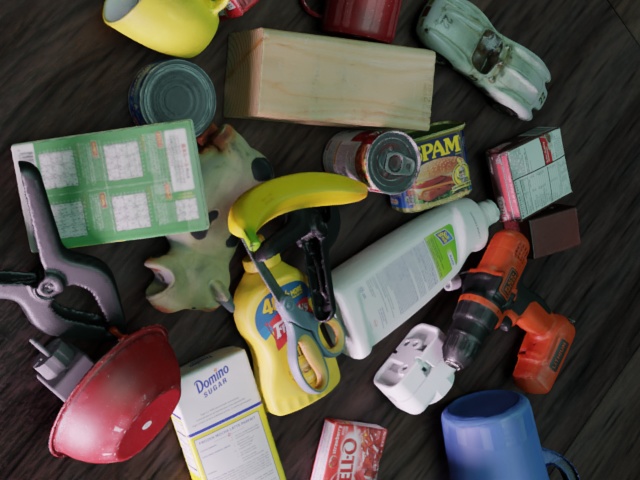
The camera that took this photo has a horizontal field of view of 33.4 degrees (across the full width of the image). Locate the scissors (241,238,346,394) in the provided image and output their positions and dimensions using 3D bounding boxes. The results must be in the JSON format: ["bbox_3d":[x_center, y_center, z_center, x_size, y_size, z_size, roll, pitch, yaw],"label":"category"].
[{"bbox_3d":[-0.023,0.065,1.122,0.096,0.016,0.202,-36,114,-46],"label":"scissors"}]

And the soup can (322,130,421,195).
[{"bbox_3d":[0.054,-0.086,1.165,0.068,0.102,0.068,-3,97,-28],"label":"soup can"}]

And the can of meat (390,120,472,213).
[{"bbox_3d":[0.123,-0.085,1.229,0.102,0.058,0.084,-18,106,-25],"label":"can of meat"}]

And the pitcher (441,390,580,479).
[{"bbox_3d":[0.231,0.308,1.294,0.149,0.145,0.243,-28,109,-58],"label":"pitcher"}]

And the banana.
[{"bbox_3d":[-0.031,-0.036,1.068,0.197,0.070,0.037,-29,154,-47],"label":"banana"}]

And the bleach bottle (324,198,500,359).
[{"bbox_3d":[0.113,0.030,1.234,0.250,0.068,0.102,-32,115,-25],"label":"bleach bottle"}]

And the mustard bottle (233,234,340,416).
[{"bbox_3d":[-0.044,0.086,1.157,0.096,0.058,0.191,-25,106,-31],"label":"mustard bottle"}]

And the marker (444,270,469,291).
[{"bbox_3d":[0.205,0.041,1.308,0.120,0.020,0.020,-12,102,-27],"label":"marker"}]

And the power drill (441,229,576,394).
[{"bbox_3d":[0.227,0.107,1.274,0.187,0.057,0.184,47,64,-39],"label":"power drill"}]

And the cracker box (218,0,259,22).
[{"bbox_3d":[-0.065,-0.353,1.087,0.213,0.072,0.164,-44,114,-18],"label":"cracker box"}]

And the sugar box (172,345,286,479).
[{"bbox_3d":[-0.102,0.211,1.149,0.093,0.048,0.176,-22,102,-25],"label":"sugar box"}]

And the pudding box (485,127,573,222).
[{"bbox_3d":[0.255,-0.081,1.297,0.113,0.039,0.090,-25,108,-36],"label":"pudding box"}]

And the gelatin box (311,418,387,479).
[{"bbox_3d":[0.033,0.255,1.234,0.073,0.030,0.089,13,89,-29],"label":"gelatin box"}]

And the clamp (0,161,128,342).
[{"bbox_3d":[-0.260,0.028,1.025,0.209,0.036,0.165,34,106,-30],"label":"clamp"}]

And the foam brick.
[{"bbox_3d":[0.275,-0.012,1.320,0.078,0.053,0.051,-16,103,-26],"label":"foam brick"}]

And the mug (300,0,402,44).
[{"bbox_3d":[0.035,-0.260,1.150,0.117,0.093,0.081,11,96,2],"label":"mug"}]

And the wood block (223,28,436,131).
[{"bbox_3d":[0.011,-0.168,1.139,0.205,0.091,0.090,2,95,-28],"label":"wood block"}]

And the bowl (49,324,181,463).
[{"bbox_3d":[-0.185,0.162,1.035,0.055,0.162,0.162,37,74,16],"label":"bowl"}]

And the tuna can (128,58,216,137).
[{"bbox_3d":[-0.150,-0.142,1.088,0.086,0.034,0.086,-3,97,-28],"label":"tuna can"}]

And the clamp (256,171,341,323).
[{"bbox_3d":[-0.007,0.001,1.133,0.120,0.039,0.171,58,36,-30],"label":"clamp"}]
